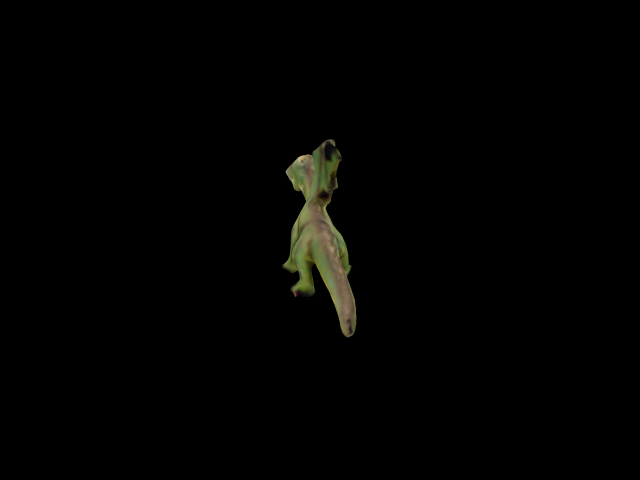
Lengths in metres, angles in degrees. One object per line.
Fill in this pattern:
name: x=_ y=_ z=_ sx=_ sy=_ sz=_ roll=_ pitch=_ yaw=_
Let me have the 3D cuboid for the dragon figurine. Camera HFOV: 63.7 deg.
dragon figurine: x=0.003 y=-0.043 z=0.850 sx=0.122 sy=0.239 sz=0.416 roll=-5 pitch=21 yaw=-14
